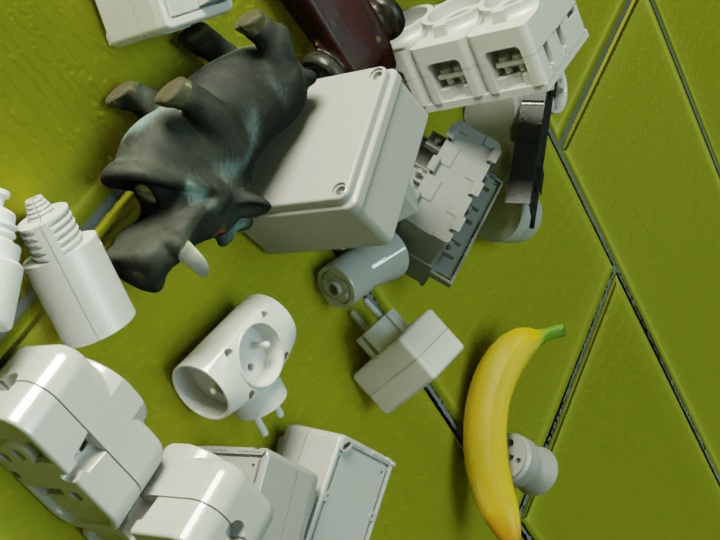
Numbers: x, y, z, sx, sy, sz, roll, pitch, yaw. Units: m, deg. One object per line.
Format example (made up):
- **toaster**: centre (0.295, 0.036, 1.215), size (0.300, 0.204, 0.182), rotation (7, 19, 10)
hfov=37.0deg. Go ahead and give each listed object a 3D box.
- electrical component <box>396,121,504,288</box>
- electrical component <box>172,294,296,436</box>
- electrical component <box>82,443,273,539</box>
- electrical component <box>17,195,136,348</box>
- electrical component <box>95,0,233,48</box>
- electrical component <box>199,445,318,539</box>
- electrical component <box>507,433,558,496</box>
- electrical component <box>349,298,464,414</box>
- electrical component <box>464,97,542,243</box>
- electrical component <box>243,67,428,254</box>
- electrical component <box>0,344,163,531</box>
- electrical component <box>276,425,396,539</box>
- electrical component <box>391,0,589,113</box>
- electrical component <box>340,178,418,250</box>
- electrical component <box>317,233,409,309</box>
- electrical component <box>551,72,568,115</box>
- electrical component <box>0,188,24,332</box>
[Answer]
- **electrical component**: centre (0.064, -0.056, 0.846), size (0.079, 0.063, 0.121), rotation (30, 54, 0)
- **electrical component**: centre (-0.071, 0.069, 0.686), size (0.077, 0.044, 0.079), rotation (-48, 122, -43)
- **electrical component**: centre (-0.100, 0.137, 0.602), size (0.053, 0.095, 0.059), rotation (56, 46, -31)
- **electrical component**: centre (-0.159, -0.003, 0.585), size (0.043, 0.043, 0.081), rotation (-43, 119, -45)
- **electrical component**: centre (-0.124, -0.189, 0.638), size (0.062, 0.061, 0.096), rotation (-35, 113, -48)
- **electrical component**: centre (-0.072, 0.162, 0.661), size (0.061, 0.062, 0.096), rotation (37, 58, -43)
- **electrical component**: centre (0.141, 0.170, 0.941), size (0.055, 0.045, 0.045), rotation (32, 62, -45)
- **electrical component**: centre (0.023, 0.054, 0.797), size (0.076, 0.066, 0.047), rotation (48, 44, 2)
- **electrical component**: centre (0.116, -0.093, 0.935), size (0.074, 0.052, 0.138), rotation (0, 86, -52)
- **electrical component**: centre (-0.022, -0.071, 0.714), size (0.056, 0.109, 0.108), rotation (43, 54, -43)
- **electrical component**: centre (-0.153, 0.086, 0.574), size (0.095, 0.054, 0.059), rotation (56, 46, -31)
- **electrical component**: centre (-0.030, 0.159, 0.721), size (0.062, 0.061, 0.096), rotation (35, 67, -44)
- **electrical component**: centre (0.084, -0.173, 0.825), size (0.089, 0.150, 0.061), rotation (-52, 126, -41)
- **electrical component**: centre (0.000, -0.066, 0.782), size (0.047, 0.066, 0.076), rotation (51, 20, -35)
- **electrical component**: centre (0.000, 0.000, 0.788), size (0.065, 0.044, 0.044), rotation (-36, 114, -42)
- **electrical component**: centre (0.160, -0.169, 1.003), size (0.055, 0.047, 0.055), rotation (8, 79, -51)
- **electrical component**: centre (-0.192, -0.003, 0.547), size (0.040, 0.040, 0.078), rotation (24, 67, -48)
